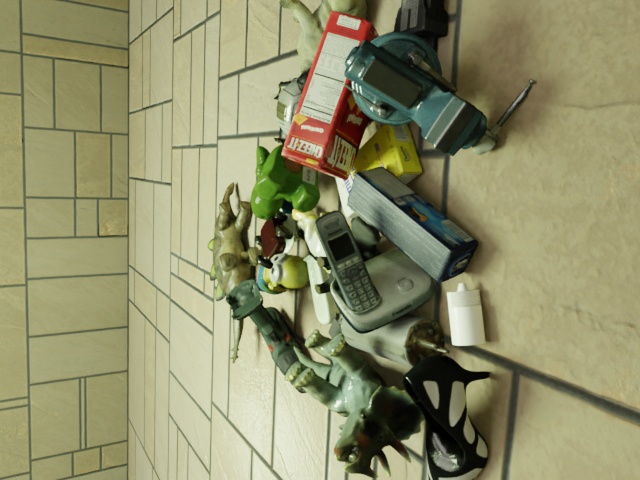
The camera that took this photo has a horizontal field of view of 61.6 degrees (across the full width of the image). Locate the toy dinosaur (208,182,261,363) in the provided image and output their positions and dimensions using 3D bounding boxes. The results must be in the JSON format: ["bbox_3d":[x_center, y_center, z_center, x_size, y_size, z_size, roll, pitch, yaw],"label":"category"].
[{"bbox_3d":[-0.224,0.067,1.378,0.198,0.105,0.471,130,139,-57],"label":"toy dinosaur"}]

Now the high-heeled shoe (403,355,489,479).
[{"bbox_3d":[0.150,0.262,0.715,0.086,0.145,0.248,36,120,54],"label":"high-heeled shoe"}]

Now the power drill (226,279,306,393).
[{"bbox_3d":[-0.102,0.190,1.121,0.086,0.207,0.232,-39,35,2],"label":"power drill"}]

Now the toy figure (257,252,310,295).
[{"bbox_3d":[-0.082,0.074,1.158,0.180,0.089,0.082,144,120,-64],"label":"toy figure"}]

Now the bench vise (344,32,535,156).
[{"bbox_3d":[0.136,-0.201,0.726,0.241,0.224,0.128,-86,15,-64],"label":"bench vise"}]

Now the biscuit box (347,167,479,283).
[{"bbox_3d":[0.128,-0.026,0.774,0.203,0.059,0.062,45,137,33],"label":"biscuit box"}]

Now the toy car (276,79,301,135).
[{"bbox_3d":[-0.034,-0.251,1.039,0.109,0.103,0.161,48,129,49],"label":"toy car"}]

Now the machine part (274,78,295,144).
[{"bbox_3d":[-0.071,-0.276,1.164,0.084,0.039,0.138,10,98,50],"label":"machine part"}]

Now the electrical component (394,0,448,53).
[{"bbox_3d":[0.147,-0.313,0.788,0.075,0.048,0.119,21,108,58],"label":"electrical component"}]

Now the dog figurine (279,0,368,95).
[{"bbox_3d":[0.031,-0.333,0.925,0.172,0.121,0.190,-17,89,26],"label":"dog figurine"}]

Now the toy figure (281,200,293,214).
[{"bbox_3d":[-0.061,-0.133,1.134,0.064,0.057,0.154,-7,83,33],"label":"toy figure"}]

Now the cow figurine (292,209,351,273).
[{"bbox_3d":[-0.001,-0.004,1.034,0.168,0.068,0.098,39,130,53],"label":"cow figurine"}]

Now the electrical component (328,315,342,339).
[{"bbox_3d":[0.043,0.180,1.008,0.063,0.021,0.094,56,136,41],"label":"electrical component"}]

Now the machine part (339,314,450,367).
[{"bbox_3d":[0.109,0.148,0.843,0.243,0.079,0.079,1,93,59],"label":"machine part"}]

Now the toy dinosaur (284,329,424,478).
[{"bbox_3d":[0.051,0.245,0.887,0.131,0.192,0.405,-48,3,-5],"label":"toy dinosaur"}]

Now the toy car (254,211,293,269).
[{"bbox_3d":[-0.094,-0.003,1.109,0.089,0.053,0.202,-54,17,8],"label":"toy car"}]

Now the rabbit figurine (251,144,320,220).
[{"bbox_3d":[-0.091,-0.112,1.043,0.170,0.121,0.159,-41,47,49],"label":"rabbit figurine"}]

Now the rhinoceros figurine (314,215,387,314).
[{"bbox_3d":[0.056,0.041,0.906,0.073,0.112,0.190,45,143,27],"label":"rhinoceros figurine"}]

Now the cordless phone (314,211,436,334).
[{"bbox_3d":[0.074,0.030,0.795,0.184,0.147,0.089,67,165,-10],"label":"cordless phone"}]
